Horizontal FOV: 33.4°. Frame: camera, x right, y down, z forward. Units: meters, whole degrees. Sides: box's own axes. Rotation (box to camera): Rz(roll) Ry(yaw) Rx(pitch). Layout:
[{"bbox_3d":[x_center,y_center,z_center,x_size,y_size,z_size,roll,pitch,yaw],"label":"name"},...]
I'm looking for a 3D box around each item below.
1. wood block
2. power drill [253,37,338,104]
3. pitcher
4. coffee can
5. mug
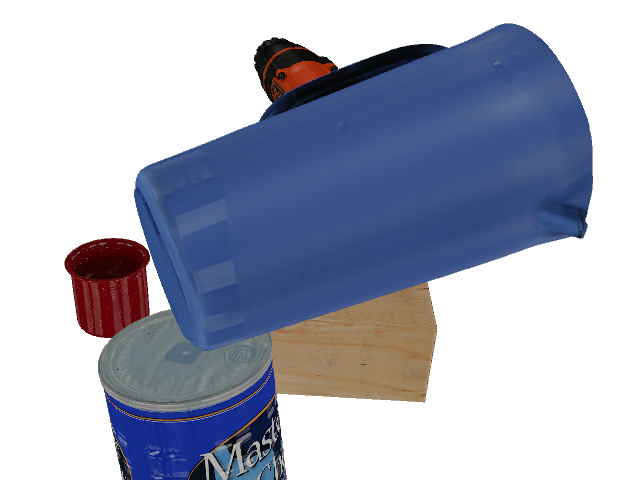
[{"bbox_3d":[0.000,0.091,1.032,0.206,0.090,0.091,4,28,-3],"label":"wood block"},{"bbox_3d":[-0.015,-0.063,0.873,0.057,0.188,0.184,-9,26,-12],"label":"power drill"},{"bbox_3d":[0.019,-0.034,0.618,0.242,0.145,0.149,-20,3,-13],"label":"pitcher"},{"bbox_3d":[-0.074,0.126,0.656,0.103,0.140,0.103,-4,28,2],"label":"coffee can"},{"bbox_3d":[-0.244,0.051,1.199,0.117,0.081,0.093,24,38,34],"label":"mug"}]
